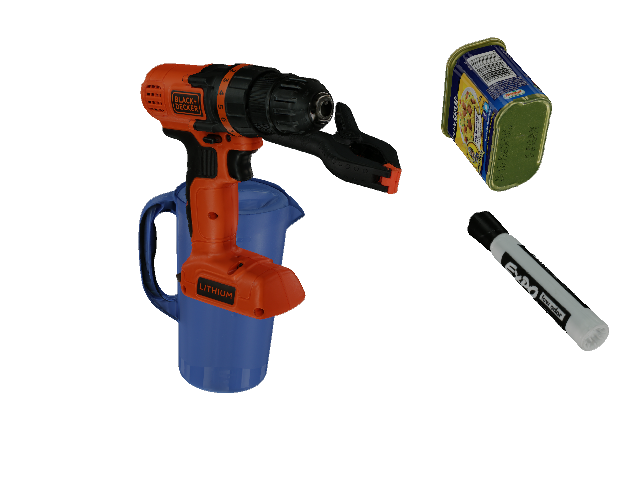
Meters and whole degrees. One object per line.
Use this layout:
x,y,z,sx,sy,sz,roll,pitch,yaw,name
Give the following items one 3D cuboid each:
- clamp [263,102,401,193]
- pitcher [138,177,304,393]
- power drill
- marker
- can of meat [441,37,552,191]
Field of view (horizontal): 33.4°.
0.015,-0.098,1.124,0.120,0.039,0.172,-16,36,-24,clamp
-0.120,0.052,1.256,0.149,0.243,0.144,21,26,34,pitcher
-0.057,-0.040,0.800,0.057,0.188,0.185,-20,24,-41,power drill
0.122,0.019,0.620,0.020,0.020,0.121,0,34,-31,marker
0.148,-0.105,0.903,0.057,0.102,0.084,-17,48,-14,can of meat
